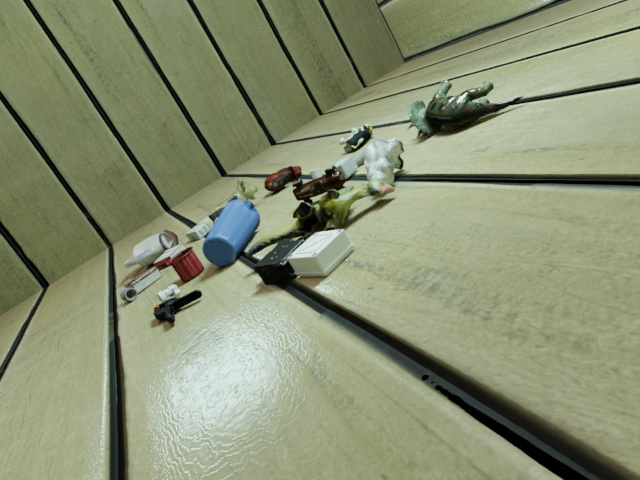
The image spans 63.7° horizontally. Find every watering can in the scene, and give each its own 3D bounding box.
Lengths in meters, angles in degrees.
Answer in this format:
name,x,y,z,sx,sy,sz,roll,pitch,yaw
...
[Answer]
name,x,y,z,sx,sy,sz,roll,pitch,yaw
watering can,-0.702,0.034,2.191,0.224,0.103,0.351,-28,10,6

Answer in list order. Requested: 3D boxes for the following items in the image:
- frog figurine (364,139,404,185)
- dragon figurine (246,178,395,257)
name,x,y,z,sx,sy,sz,roll,pitch,yaw
frog figurine,0.164,-0.203,1.451,0.162,0.123,0.134,-51,-8,-30
dragon figurine,0.004,-0.070,1.382,0.407,0.121,0.246,-20,10,26
